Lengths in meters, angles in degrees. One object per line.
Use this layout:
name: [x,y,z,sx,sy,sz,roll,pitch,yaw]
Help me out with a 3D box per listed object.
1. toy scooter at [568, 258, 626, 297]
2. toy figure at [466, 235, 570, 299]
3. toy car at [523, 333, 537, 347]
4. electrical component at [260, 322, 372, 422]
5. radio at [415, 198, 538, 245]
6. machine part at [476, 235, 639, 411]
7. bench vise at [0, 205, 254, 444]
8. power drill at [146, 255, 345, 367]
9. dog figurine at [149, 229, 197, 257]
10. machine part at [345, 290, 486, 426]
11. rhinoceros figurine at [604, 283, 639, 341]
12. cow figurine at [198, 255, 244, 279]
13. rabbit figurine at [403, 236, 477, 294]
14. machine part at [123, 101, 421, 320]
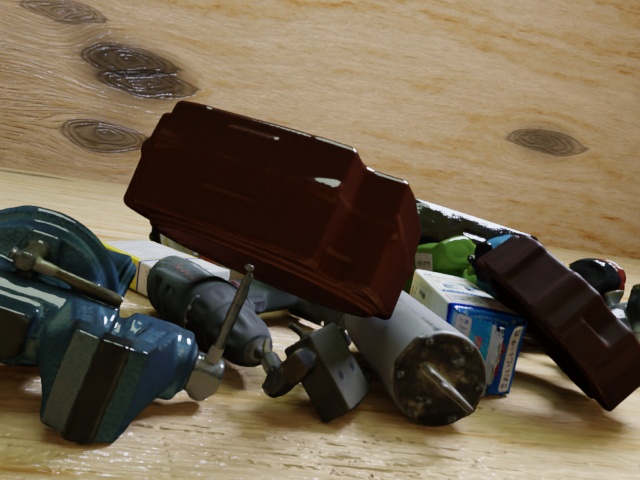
toy scooter: [0.359,0.088,0.783,0.184,0.075,0.135,-28,-36,35]
toy figure: [0.241,0.041,0.675,0.082,0.089,0.180,45,22,29]
toy car: [0.307,0.116,0.686,0.202,0.053,0.089,6,-9,-12]
electrical component: [-0.002,0.097,0.411,0.045,0.078,0.102,-32,-3,21]
radio: [0.229,0.021,0.900,0.230,0.073,0.131,19,-30,-1]
machine part: [0.227,0.073,0.508,0.179,0.056,0.179,49,6,-7]
bench vise: [-0.176,0.044,0.406,0.224,0.128,0.241,10,10,-13]
power drill: [-0.060,0.069,0.554,0.207,0.085,0.232,-7,15,-43]
dog figurine: [-0.190,-0.046,0.909,0.192,0.108,0.219,-19,23,-9]
machine part: [0.076,0.093,0.478,0.079,0.079,0.243,7,6,-12]
rhinoceros figurine: [0.362,0.107,0.613,0.190,0.112,0.073,-6,-18,-15]
cow figurine: [-0.082,0.034,0.775,0.195,0.085,0.127,9,12,14]
rabbit figurine: [0.204,0.062,0.787,0.170,0.121,0.159,-3,-7,-28]
machine part: [-0.030,-0.012,0.419,0.201,0.087,0.201,19,-10,18]
